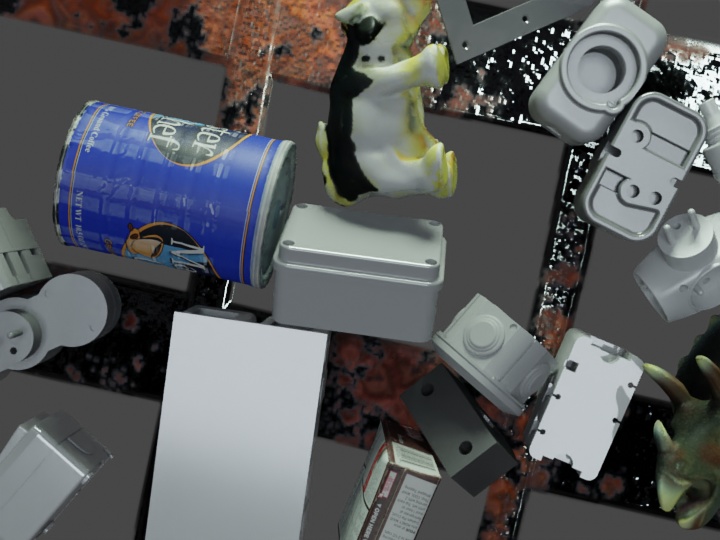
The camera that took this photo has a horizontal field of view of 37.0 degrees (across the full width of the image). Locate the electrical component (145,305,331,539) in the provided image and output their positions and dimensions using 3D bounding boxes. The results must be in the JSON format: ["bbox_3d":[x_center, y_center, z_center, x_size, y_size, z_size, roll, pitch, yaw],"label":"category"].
[{"bbox_3d":[-0.085,0.125,0.764,0.105,0.060,0.186,8,94,3],"label":"electrical component"}]

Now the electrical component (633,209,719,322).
[{"bbox_3d":[0.226,-0.012,0.733,0.077,0.044,0.079,-34,135,5],"label":"electrical component"}]

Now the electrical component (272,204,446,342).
[{"bbox_3d":[0.000,0.000,0.735,0.113,0.078,0.057,8,118,3],"label":"electrical component"}]

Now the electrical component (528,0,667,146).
[{"bbox_3d":[0.161,-0.134,0.733,0.054,0.059,0.095,35,95,0],"label":"electrical component"}]

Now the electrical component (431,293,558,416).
[{"bbox_3d":[0.092,0.059,0.741,0.080,0.080,0.051,41,90,0],"label":"electrical component"}]

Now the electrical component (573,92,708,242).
[{"bbox_3d":[0.189,-0.069,0.736,0.054,0.059,0.095,27,95,1],"label":"electrical component"}]

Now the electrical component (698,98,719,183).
[{"bbox_3d":[0.253,-0.089,0.743,0.035,0.035,0.061,-27,90,5],"label":"electrical component"}]

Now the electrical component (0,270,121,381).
[{"bbox_3d":[-0.243,0.045,0.760,0.138,0.073,0.052,-23,92,4],"label":"electrical component"}]

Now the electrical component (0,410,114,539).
[{"bbox_3d":[-0.237,0.153,0.774,0.061,0.061,0.096,42,95,0],"label":"electrical component"}]

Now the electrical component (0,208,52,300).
[{"bbox_3d":[-0.261,-0.008,0.750,0.050,0.089,0.055,-24,92,4],"label":"electrical component"}]

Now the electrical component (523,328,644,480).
[{"bbox_3d":[0.154,0.091,0.751,0.050,0.055,0.089,23,95,1],"label":"electrical component"}]
